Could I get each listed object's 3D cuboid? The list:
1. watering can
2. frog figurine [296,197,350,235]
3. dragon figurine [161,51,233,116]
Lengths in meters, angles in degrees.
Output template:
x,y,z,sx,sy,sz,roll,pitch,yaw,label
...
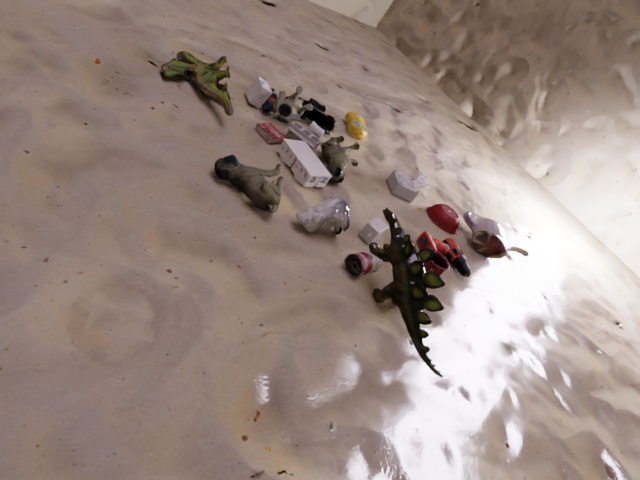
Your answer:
x,y,z,sx,sy,sz,roll,pitch,yaw,label
0.745,0.004,2.161,0.347,0.102,0.229,35,32,-2,watering can
0.005,-0.078,1.558,0.159,0.122,0.138,13,4,-19,frog figurine
-0.436,-0.565,1.816,0.243,0.119,0.420,2,40,-18,dragon figurine
